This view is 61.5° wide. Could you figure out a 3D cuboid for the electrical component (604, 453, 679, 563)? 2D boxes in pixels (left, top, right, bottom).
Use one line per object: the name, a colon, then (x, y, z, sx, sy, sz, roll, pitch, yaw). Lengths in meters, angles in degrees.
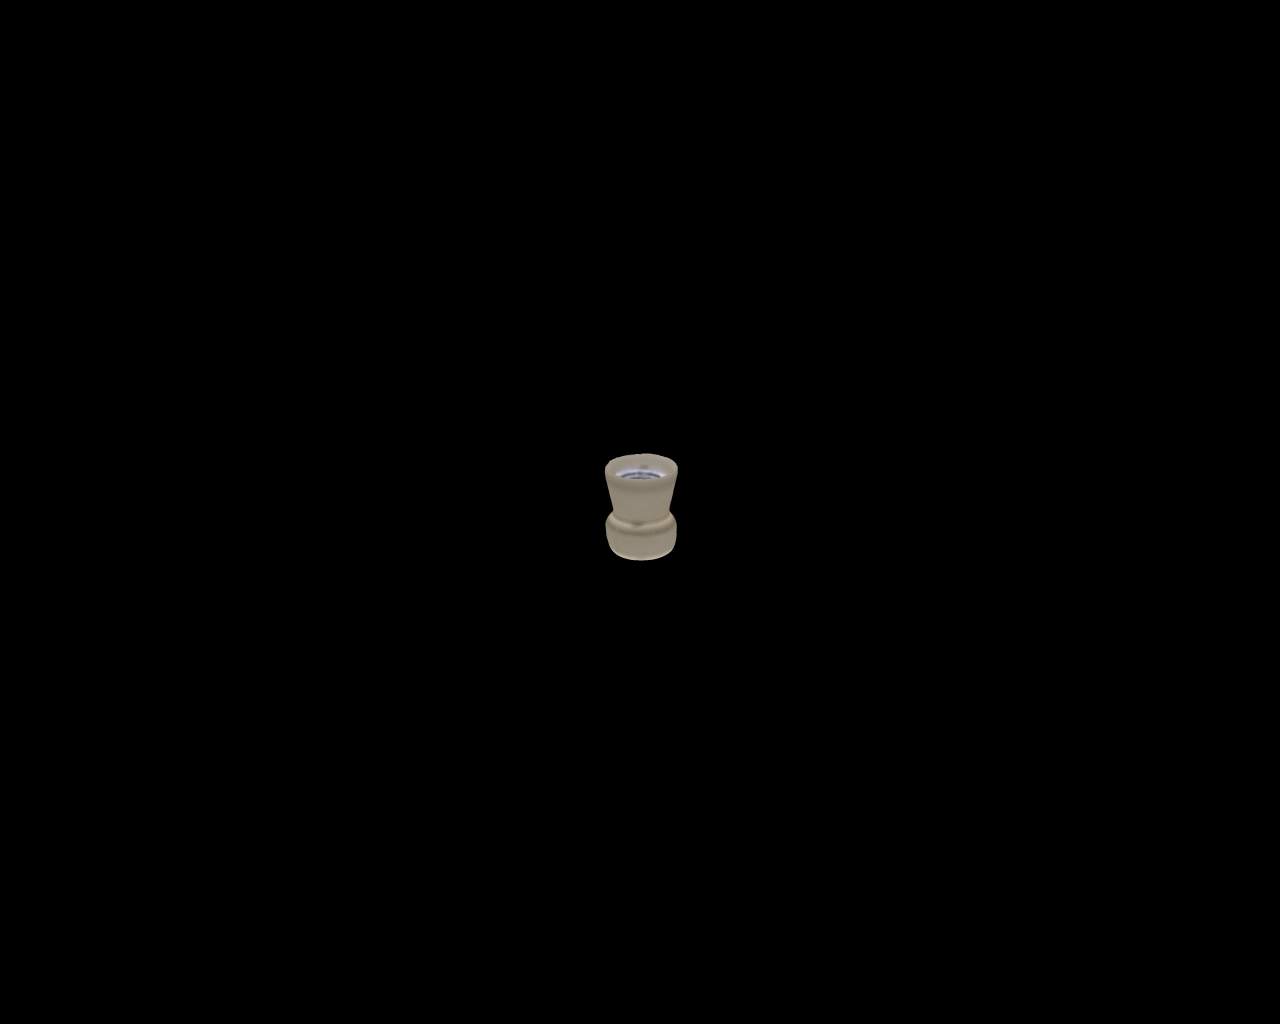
electrical component: (0.001, -0.003, 0.650, 0.045, 0.055, 0.045, 0, 24, 0)
